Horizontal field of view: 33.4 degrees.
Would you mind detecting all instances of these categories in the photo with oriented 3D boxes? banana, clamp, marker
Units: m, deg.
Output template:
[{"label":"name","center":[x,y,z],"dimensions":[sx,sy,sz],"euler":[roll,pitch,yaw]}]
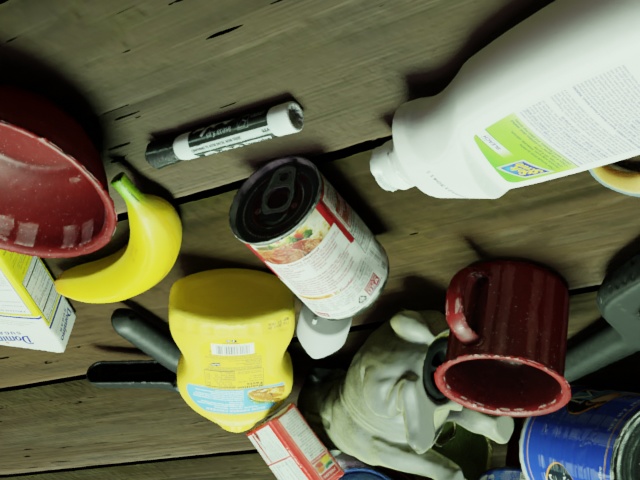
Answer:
[{"label":"banana","center":[-0.148,0.010,0.810],"dimensions":[0.069,0.037,0.198],"euler":[39,143,-4]},{"label":"clamp","center":[-0.128,0.121,0.967],"dimensions":[0.171,0.039,0.120],"euler":[25,145,-19]},{"label":"marker","center":[-0.064,-0.065,0.674],"dimensions":[0.121,0.020,0.020],"euler":[-11,141,34]},{"label":"clamp","center":[0.251,0.058,0.735],"dimensions":[0.165,0.036,0.210],"euler":[4,151,11]}]

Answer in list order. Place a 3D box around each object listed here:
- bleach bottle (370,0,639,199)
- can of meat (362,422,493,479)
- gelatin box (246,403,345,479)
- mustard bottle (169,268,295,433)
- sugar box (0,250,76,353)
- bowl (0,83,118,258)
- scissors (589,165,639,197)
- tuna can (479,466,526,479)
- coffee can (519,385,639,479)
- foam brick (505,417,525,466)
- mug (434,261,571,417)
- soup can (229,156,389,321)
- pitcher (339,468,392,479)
[{"label":"bleach bottle","center":[0.119,-0.077,0.549],"dimensions":[0.102,0.068,0.251],"euler":[36,144,-31]},{"label":"can of meat","center":[0.095,0.190,0.979],"dimensions":[0.084,0.057,0.102],"euler":[-15,139,38]},{"label":"gelatin box","center":[-0.022,0.182,0.912],"dimensions":[0.073,0.030,0.089],"euler":[53,156,4]},{"label":"mustard bottle","center":[-0.070,0.103,0.875],"dimensions":[0.096,0.058,0.192],"euler":[-2,140,-4]},{"label":"sugar box","center":[-0.273,0.031,0.877],"dimensions":[0.093,0.048,0.176],"euler":[6,151,10]},{"label":"bowl","center":[-0.205,-0.054,0.708],"dimensions":[0.162,0.055,0.162],"euler":[10,148,6]},{"label":"scissors","center":[0.224,-0.020,0.640],"dimensions":[0.096,0.016,0.201],"euler":[-9,141,27]},{"label":"tuna can","center":[0.179,0.230,0.933],"dimensions":[0.086,0.033,0.086],"euler":[11,148,7]},{"label":"coffee can","center":[0.228,0.165,0.805],"dimensions":[0.102,0.103,0.140],"euler":[21,170,-13]},{"label":"foam brick","center":[0.199,0.188,0.944],"dimensions":[0.053,0.051,0.078],"euler":[15,148,-1]},{"label":"mug","center":[0.124,0.062,0.744],"dimensions":[0.093,0.081,0.117],"euler":[-18,137,40]},{"label":"soup can","center":[-0.005,0.001,0.709],"dimensions":[0.069,0.068,0.102],"euler":[-9,143,31]},{"label":"pitcher","center":[0.101,0.300,0.984],"dimensions":[0.145,0.149,0.242],"euler":[-40,141,19]}]
